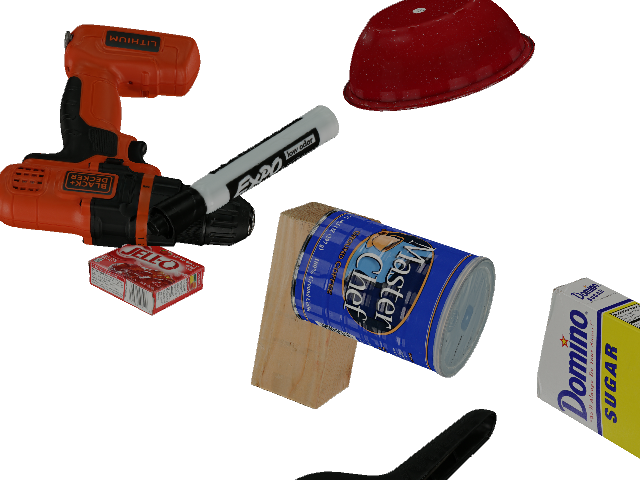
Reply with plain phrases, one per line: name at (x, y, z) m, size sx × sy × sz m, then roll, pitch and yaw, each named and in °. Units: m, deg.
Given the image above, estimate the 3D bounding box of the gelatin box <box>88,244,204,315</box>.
gelatin box at (-0.171, 0.033, 1.045) m, size 0.089 × 0.030 × 0.073 m, roll 23°, pitch 31°, yaw 30°

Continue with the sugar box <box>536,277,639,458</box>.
sugar box at (0.229, 0.102, 0.724) m, size 0.048 × 0.093 × 0.176 m, roll -15°, pitch 30°, yaw -38°

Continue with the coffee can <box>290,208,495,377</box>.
coffee can at (0.061, 0.042, 0.892) m, size 0.140 × 0.103 × 0.102 m, roll 20°, pitch 9°, yaw 26°

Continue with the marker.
marker at (-0.038, -0.035, 0.539) m, size 0.120 × 0.020 × 0.020 m, roll -35°, pitch 20°, yaw -32°

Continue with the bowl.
bowl at (0.089, -0.163, 0.871) m, size 0.162 × 0.055 × 0.162 m, roll -15°, pitch 25°, yaw 7°

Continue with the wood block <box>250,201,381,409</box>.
wood block at (-0.006, 0.071, 1.212) m, size 0.090 × 0.206 × 0.090 m, roll 17°, pitch 18°, yaw 22°

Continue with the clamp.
clamp at (0.041, 0.167, 0.659) m, size 0.210 × 0.036 × 0.164 m, roll -5°, pitch 28°, yaw -3°

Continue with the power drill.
power drill at (-0.136, -0.077, 0.802) m, size 0.184 × 0.187 × 0.057 m, roll 7°, pitch -39°, yaw -6°
